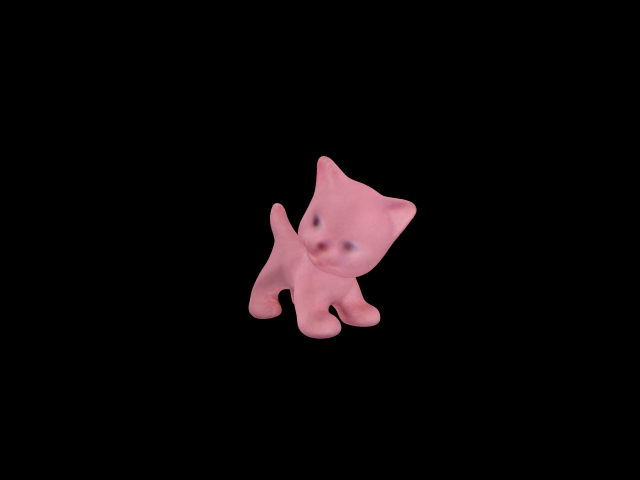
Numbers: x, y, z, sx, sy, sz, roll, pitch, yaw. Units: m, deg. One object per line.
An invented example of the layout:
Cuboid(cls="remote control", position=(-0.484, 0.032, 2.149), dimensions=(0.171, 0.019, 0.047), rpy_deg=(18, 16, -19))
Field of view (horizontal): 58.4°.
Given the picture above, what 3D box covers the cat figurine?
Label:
Cuboid(cls="cat figurine", position=(0.004, 0.001, 0.400), dimensions=(0.067, 0.118, 0.127), rpy_deg=(-5, 8, -40))
